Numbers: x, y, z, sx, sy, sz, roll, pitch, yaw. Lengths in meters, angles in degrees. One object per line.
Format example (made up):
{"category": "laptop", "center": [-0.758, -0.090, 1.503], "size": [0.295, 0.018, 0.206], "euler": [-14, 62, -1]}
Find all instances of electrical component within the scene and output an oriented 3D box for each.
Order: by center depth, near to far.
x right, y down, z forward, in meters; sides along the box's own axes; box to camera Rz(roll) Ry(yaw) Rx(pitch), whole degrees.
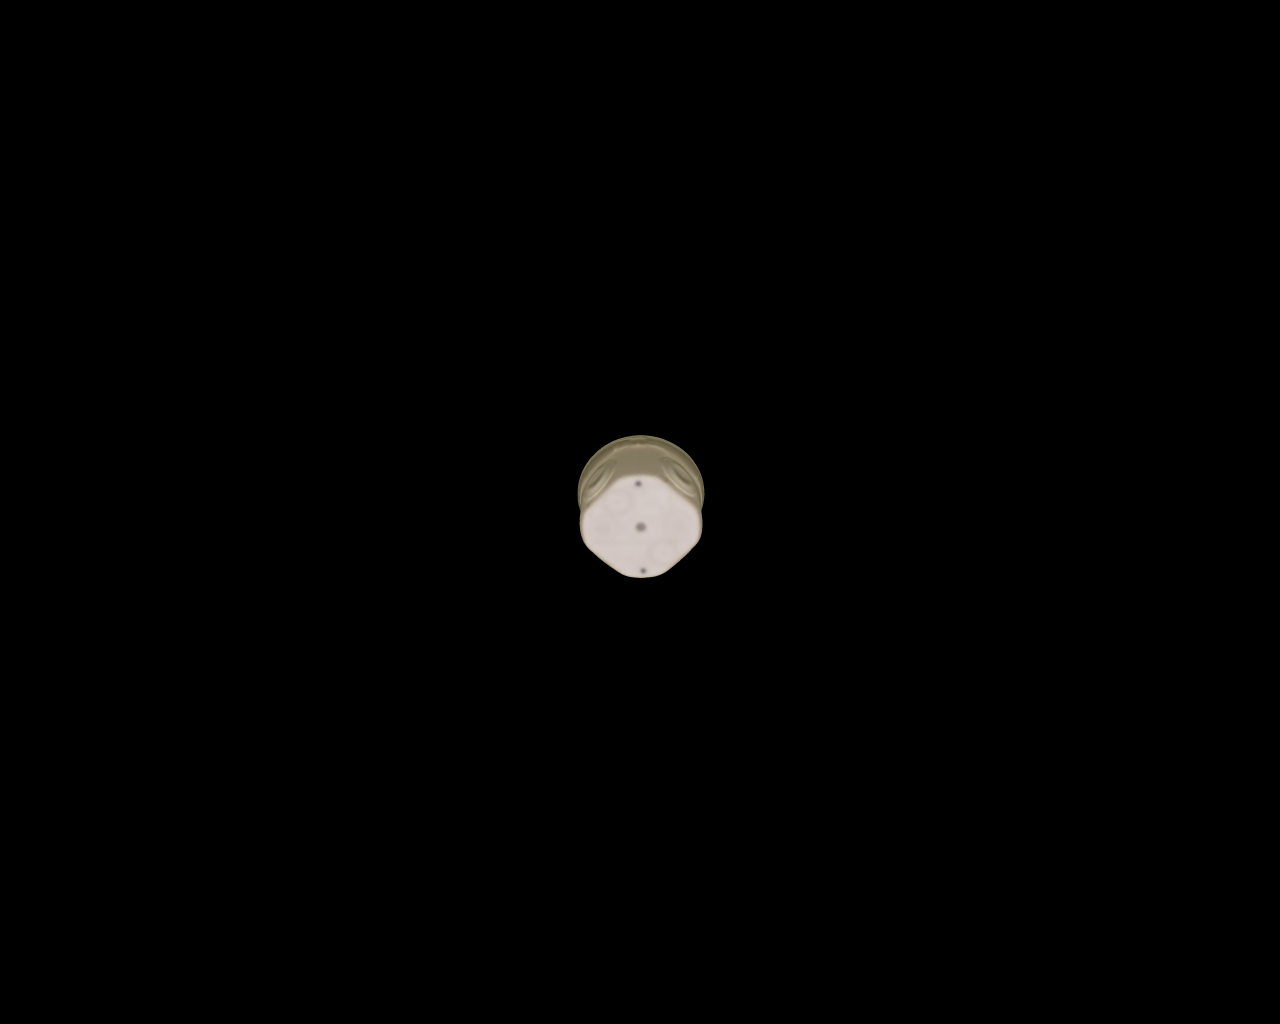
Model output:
{"category": "electrical component", "center": [0.001, -0.003, 0.650], "size": [0.080, 0.080, 0.051], "euler": [0, 28, 0]}
